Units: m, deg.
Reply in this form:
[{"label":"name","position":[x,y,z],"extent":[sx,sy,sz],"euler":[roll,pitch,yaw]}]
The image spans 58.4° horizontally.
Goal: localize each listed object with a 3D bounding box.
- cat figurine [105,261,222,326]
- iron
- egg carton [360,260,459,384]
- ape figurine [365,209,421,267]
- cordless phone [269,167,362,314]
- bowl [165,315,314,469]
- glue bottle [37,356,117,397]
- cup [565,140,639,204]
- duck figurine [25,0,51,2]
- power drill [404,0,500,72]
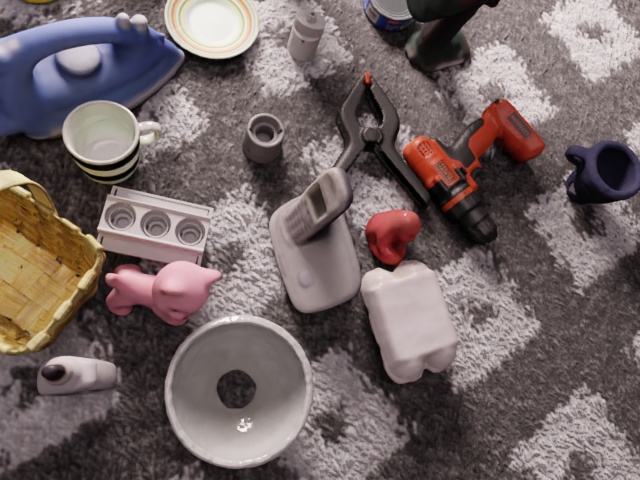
[{"label":"cat figurine","position":[-0.181,0.055,0.657],"extent":[0.128,0.117,0.067],"euler":[10,73,-11]},{"label":"iron","position":[-0.286,-0.224,0.697],"extent":[0.259,0.141,0.118],"euler":[-26,82,-19]},{"label":"egg carton","position":[0.114,0.103,0.741],"extent":[0.107,0.069,0.150],"euler":[-15,79,-17]},{"label":"ape figurine","position":[0.103,-0.012,0.759],"extent":[0.078,0.092,0.076],"euler":[-42,87,-20]},{"label":"cordless phone","position":[0.006,0.002,0.682],"extent":[0.094,0.185,0.147],"euler":[-17,79,-17]},{"label":"bowl","position":[-0.095,0.175,0.668],"extent":[0.168,0.074,0.167],"euler":[4,74,-13]},{"label":"glue bottle","position":[-0.256,0.139,0.586],"extent":[0.078,0.173,0.037],"euler":[-2,75,-14]},{"label":"cup","position":[0.400,-0.095,0.853],"extent":[0.118,0.095,0.092],"euler":[25,70,-6]},{"label":"duck figurine","position":[-0.373,-0.366,0.744],"extent":[0.105,0.086,0.077],"euler":[-8,77,-15]},{"label":"power drill","position":[0.213,-0.334,0.813],"extent":[0.230,0.208,0.075],"euler":[-21,80,-18]}]
